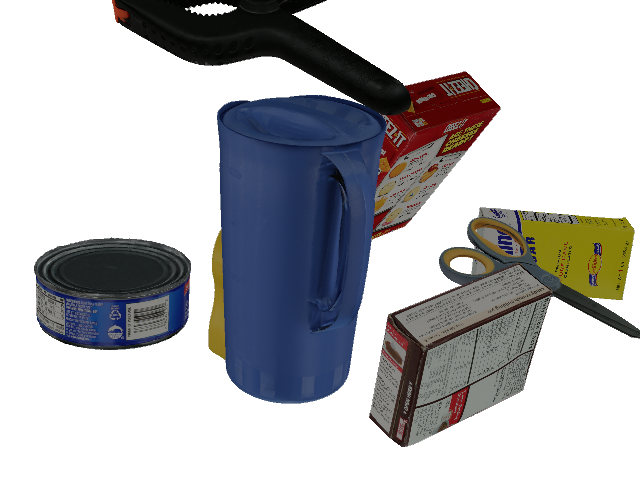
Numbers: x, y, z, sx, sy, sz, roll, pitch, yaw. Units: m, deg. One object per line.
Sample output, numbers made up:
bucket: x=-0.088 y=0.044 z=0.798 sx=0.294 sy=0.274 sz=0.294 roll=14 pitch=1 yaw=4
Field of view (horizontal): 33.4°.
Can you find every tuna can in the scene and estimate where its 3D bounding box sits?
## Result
tuna can: x=-0.115 y=0.029 z=0.596 sx=0.086 sy=0.034 sz=0.086 roll=3 pitch=20 yaw=-1

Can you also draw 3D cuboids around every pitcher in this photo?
pitcher: x=-0.017 y=0.012 z=0.871 sx=0.145 sy=0.243 sz=0.149 roll=10 pitch=25 yaw=14

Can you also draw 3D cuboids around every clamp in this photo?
clamp: x=-0.034 y=-0.144 z=0.703 sx=0.210 sy=0.164 sz=0.036 roll=-1 pitch=-39 yaw=-1

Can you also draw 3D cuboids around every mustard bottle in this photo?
mustard bottle: x=-0.073 y=0.029 z=1.142 sx=0.096 sy=0.192 sz=0.058 roll=-19 pitch=33 yaw=-41

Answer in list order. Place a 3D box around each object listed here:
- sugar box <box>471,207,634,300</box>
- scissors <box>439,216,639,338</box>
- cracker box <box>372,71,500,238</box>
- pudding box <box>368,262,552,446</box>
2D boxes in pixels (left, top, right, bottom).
sugar box: x=0.271 y=0.016 z=1.257 sx=0.176 sy=0.093 sz=0.048 roll=3 pitch=21 yaw=0
scissors: x=0.185 y=0.043 z=0.958 sx=0.096 sy=0.016 sz=0.202 roll=-23 pitch=44 yaw=-18
cracker box: x=0.082 y=-0.086 z=1.212 sx=0.163 sy=0.072 sz=0.214 roll=-21 pitch=-25 yaw=-45
pudding box: x=0.089 y=0.073 z=0.681 sx=0.113 sy=0.090 sz=0.039 roll=-20 pitch=44 yaw=-32
